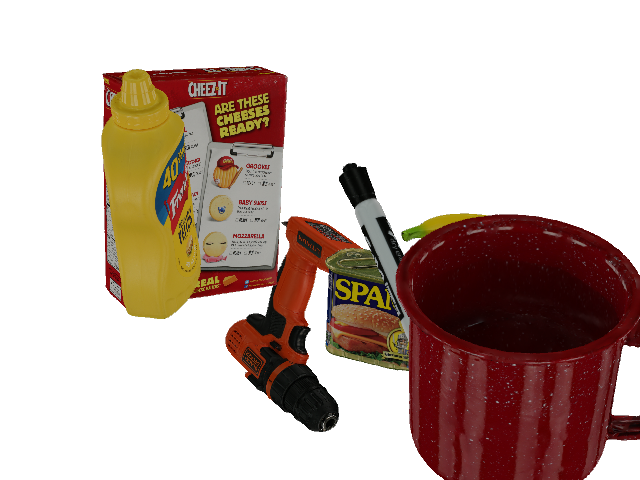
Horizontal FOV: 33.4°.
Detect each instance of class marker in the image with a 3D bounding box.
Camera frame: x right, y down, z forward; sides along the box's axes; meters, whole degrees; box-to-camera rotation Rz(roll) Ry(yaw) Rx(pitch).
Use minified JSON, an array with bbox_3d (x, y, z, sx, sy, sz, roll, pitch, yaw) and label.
[{"bbox_3d":[0.040,0.006,0.655,0.020,0.121,0.020,-20,-19,-7],"label":"marker"}]

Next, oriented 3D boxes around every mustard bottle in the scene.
[{"bbox_3d":[-0.127,-0.040,0.800,0.058,0.192,0.096,6,39,10],"label":"mustard bottle"}]

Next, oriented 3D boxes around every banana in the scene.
[{"bbox_3d":[0.187,0.004,1.103,0.198,0.037,0.069,9,36,19],"label":"banana"}]

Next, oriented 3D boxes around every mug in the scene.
[{"bbox_3d":[0.088,0.050,0.423,0.117,0.081,0.093,7,36,14],"label":"mug"}]

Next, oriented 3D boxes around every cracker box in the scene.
[{"bbox_3d":[-0.121,-0.054,1.019,0.163,0.214,0.072,-8,21,-31],"label":"cracker box"}]

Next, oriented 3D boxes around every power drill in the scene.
[{"bbox_3d":[-0.015,0.083,1.113,0.057,0.188,0.185,12,18,-44],"label":"power drill"}]

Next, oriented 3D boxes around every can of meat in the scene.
[{"bbox_3d":[0.054,0.060,0.926,0.102,0.084,0.057,12,21,24],"label":"can of meat"}]
